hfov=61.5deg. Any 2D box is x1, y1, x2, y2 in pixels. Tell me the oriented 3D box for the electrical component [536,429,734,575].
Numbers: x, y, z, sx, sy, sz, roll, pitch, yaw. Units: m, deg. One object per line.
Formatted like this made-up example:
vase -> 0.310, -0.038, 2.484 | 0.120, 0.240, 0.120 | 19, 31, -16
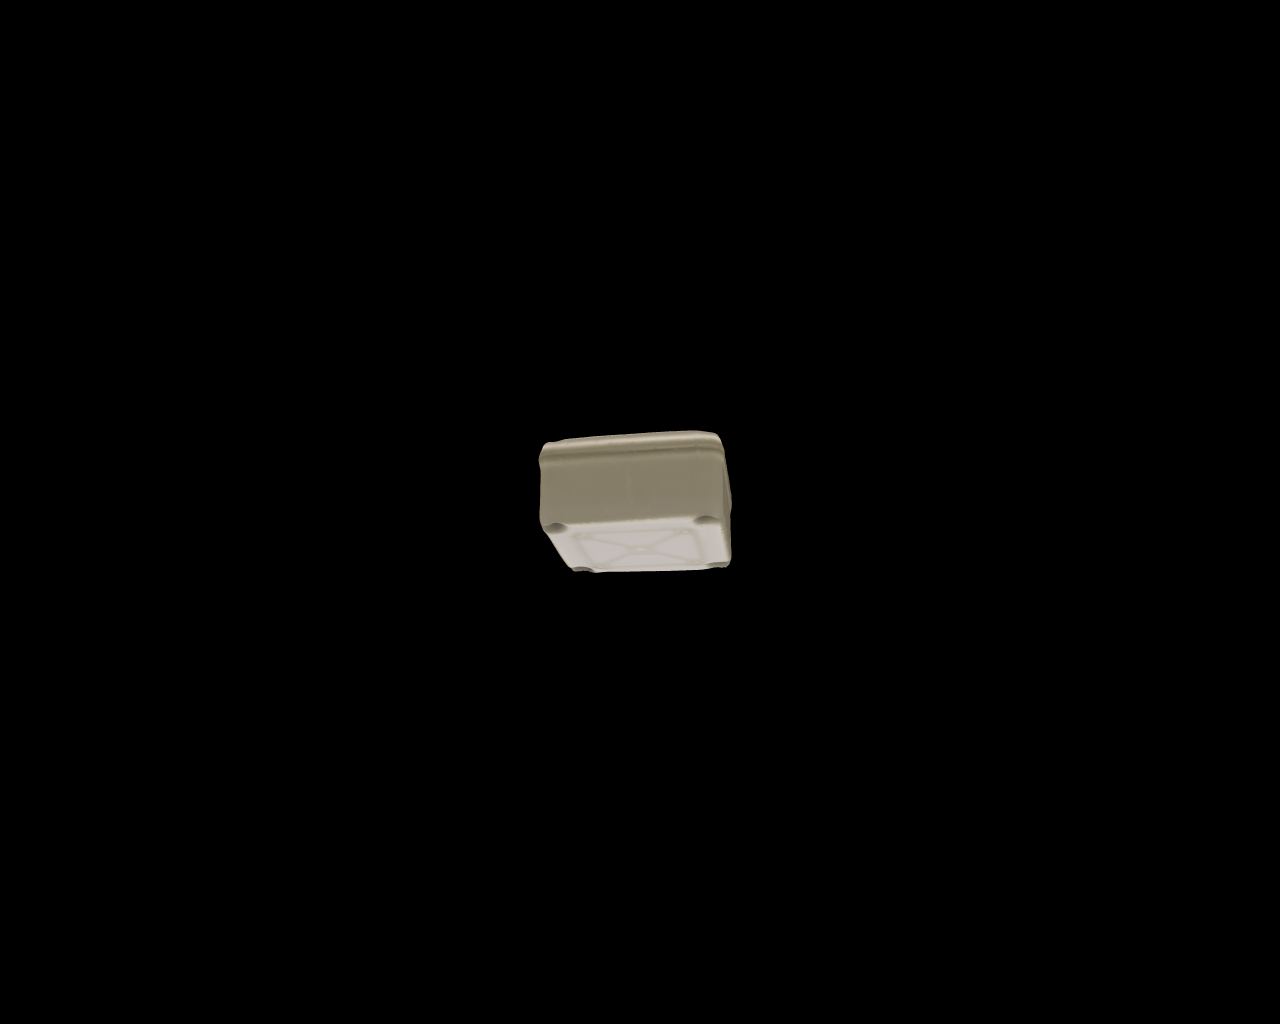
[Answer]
electrical component -> 0.001, -0.003, 0.650 | 0.109, 0.056, 0.108 | -2, -19, 7
